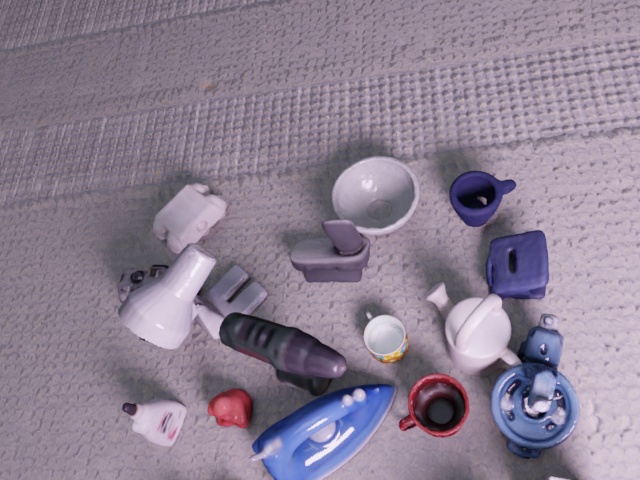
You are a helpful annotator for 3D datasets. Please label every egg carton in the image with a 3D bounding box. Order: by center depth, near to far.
[{"bbox_3d":[-0.268,-0.045,1.183,0.107,0.069,0.150,36,77,26],"label":"egg carton"}]

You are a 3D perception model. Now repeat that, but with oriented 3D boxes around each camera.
[{"bbox_3d":[-0.321,0.123,1.096,0.143,0.101,0.137,0,64,14],"label":"camera"}]

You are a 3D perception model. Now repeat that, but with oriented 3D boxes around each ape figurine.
[{"bbox_3d":[-0.157,0.288,0.978,0.077,0.092,0.076,35,77,26],"label":"ape figurine"}]

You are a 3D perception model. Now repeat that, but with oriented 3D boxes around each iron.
[{"bbox_3d":[0.007,0.291,0.907,0.258,0.142,0.118,-34,61,-4],"label":"iron"}]

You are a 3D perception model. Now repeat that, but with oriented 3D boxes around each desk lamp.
[{"bbox_3d":[-0.224,0.103,1.016,0.117,0.214,0.203,37,78,27],"label":"desk lamp"}]

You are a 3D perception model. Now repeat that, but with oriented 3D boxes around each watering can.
[{"bbox_3d":[0.238,0.138,0.893,0.172,0.194,0.101,19,70,22],"label":"watering can"}]

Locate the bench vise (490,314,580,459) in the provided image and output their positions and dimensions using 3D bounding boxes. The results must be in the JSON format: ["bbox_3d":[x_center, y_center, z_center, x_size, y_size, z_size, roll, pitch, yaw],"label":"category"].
[{"bbox_3d":[0.306,0.199,0.830,0.121,0.220,0.207,-5,63,12],"label":"bench vise"}]

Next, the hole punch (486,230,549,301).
[{"bbox_3d":[0.334,0.045,0.973,0.101,0.091,0.108,-1,64,14],"label":"hole punch"}]

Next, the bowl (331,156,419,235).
[{"bbox_3d":[0.110,-0.074,1.098,0.167,0.075,0.167,-6,63,12],"label":"bowl"}]

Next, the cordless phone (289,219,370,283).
[{"bbox_3d":[0.009,0.004,1.022,0.147,0.185,0.094,-6,63,12],"label":"cordless phone"}]

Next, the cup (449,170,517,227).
[{"bbox_3d":[0.294,-0.069,1.037,0.117,0.095,0.091,-17,61,6],"label":"cup"}]

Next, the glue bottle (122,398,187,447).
[{"bbox_3d":[-0.283,0.297,0.959,0.037,0.173,0.078,9,67,18],"label":"glue bottle"}]

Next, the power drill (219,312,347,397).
[{"bbox_3d":[-0.044,0.189,0.931,0.229,0.209,0.076,16,69,21],"label":"power drill"}]
